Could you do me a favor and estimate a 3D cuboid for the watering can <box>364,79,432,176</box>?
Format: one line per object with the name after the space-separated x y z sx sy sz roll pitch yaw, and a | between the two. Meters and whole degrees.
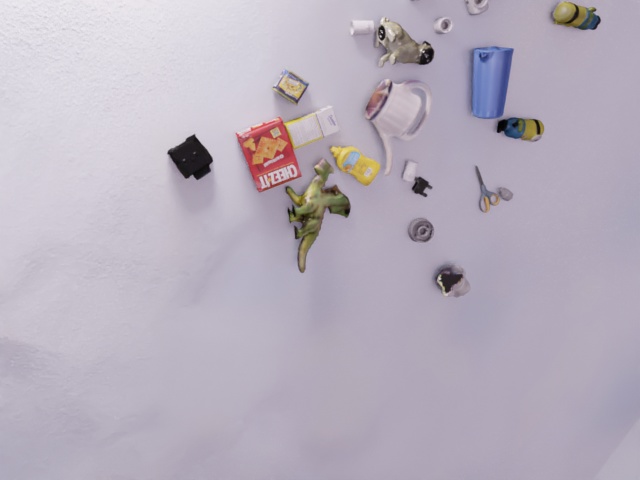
0.252 -0.410 1.801 0.223 0.105 0.345 25 101 -19 | watering can

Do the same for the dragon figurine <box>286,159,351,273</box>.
0.006 -0.094 1.860 0.244 0.124 0.403 -14 113 -17 | dragon figurine

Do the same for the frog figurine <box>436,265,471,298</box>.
0.549 0.168 2.097 0.159 0.124 0.137 10 101 -55 | frog figurine
